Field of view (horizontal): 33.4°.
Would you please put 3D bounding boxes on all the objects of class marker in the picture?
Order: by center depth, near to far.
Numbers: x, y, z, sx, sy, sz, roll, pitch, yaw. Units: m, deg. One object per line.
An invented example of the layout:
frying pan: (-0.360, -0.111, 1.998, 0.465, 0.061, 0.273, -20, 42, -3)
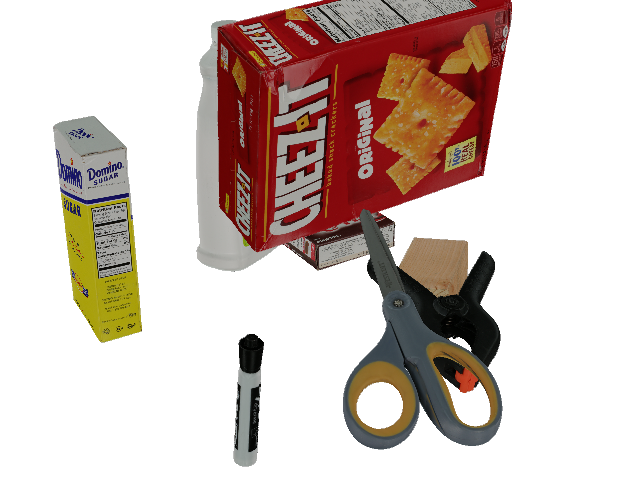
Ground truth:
marker: (-0.055, 0.122, 0.813, 0.020, 0.121, 0.020, 4, 32, -3)

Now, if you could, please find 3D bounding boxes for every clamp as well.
clamp: (0.121, 0.063, 0.945, 0.120, 0.039, 0.171, -11, 42, -11)

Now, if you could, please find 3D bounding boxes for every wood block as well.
wood block: (0.166, 0.073, 1.625, 0.091, 0.090, 0.206, 4, 21, 14)

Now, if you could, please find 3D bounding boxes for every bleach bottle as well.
bleach bottle: (-0.092, -0.101, 1.114, 0.068, 0.251, 0.102, 14, 31, 32)

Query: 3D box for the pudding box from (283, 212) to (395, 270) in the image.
pudding box: (0.019, -0.010, 1.274, 0.113, 0.039, 0.090, -19, 31, -27)

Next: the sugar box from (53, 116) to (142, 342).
sugar box: (-0.194, -0.010, 0.929, 0.048, 0.176, 0.093, -15, 28, -23)

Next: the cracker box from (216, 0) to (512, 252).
cracker box: (0.033, -0.098, 0.797, 0.213, 0.164, 0.072, -20, 46, -24)

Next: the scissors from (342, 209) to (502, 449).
scissors: (0.033, 0.053, 0.640, 0.096, 0.016, 0.202, -20, 44, -17)
